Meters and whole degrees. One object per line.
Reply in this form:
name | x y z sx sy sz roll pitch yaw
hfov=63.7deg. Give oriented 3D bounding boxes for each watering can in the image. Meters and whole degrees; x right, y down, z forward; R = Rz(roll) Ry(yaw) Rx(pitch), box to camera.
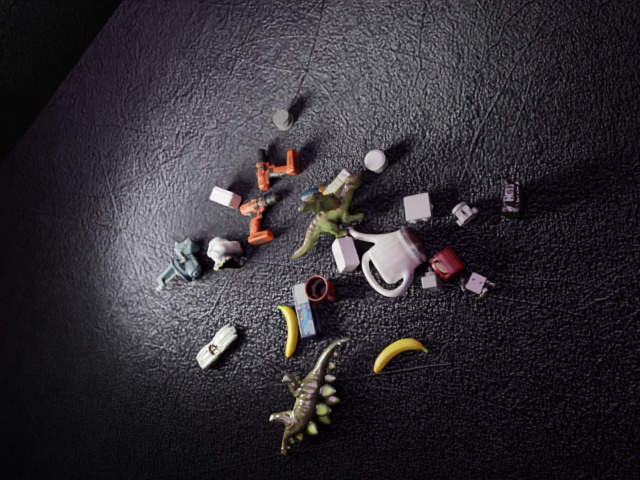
watering can | 0.234 0.032 1.802 0.223 0.102 0.355 -35 53 12

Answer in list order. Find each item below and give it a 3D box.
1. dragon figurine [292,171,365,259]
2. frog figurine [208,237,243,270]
dragon figurine | 0.006 -0.093 1.857 0.409 0.239 0.124 -40 49 7
frog figurine | -0.389 0.036 2.093 0.138 0.120 0.163 -17 54 -15
